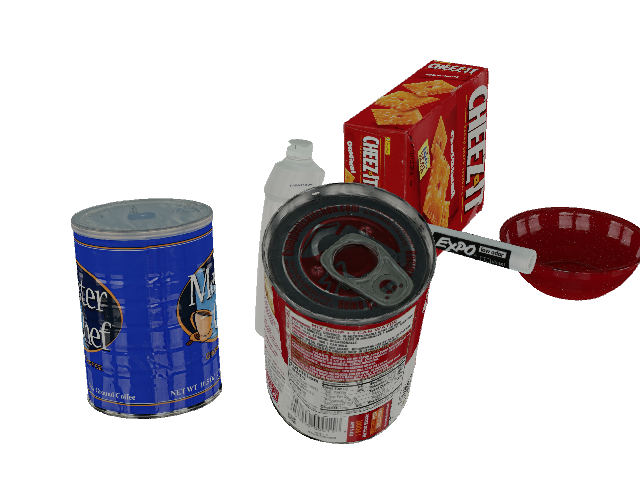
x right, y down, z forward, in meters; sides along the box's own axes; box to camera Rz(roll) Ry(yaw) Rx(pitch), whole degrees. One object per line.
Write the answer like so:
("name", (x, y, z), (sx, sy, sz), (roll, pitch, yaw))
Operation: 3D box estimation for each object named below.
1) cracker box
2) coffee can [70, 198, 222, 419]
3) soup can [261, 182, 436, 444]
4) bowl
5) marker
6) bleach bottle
("cracker box", (0.098, -0.068, 1.043), (0.072, 0.164, 0.213), (12, 29, 26))
("coffee can", (-0.128, 0.048, 0.794), (0.103, 0.140, 0.103), (-2, 15, 0))
("soup can", (0.010, 0.034, 0.451), (0.068, 0.068, 0.102), (0, -38, -2))
("bowl", (0.276, 0.020, 1.169), (0.162, 0.055, 0.162), (-1, 27, 0))
("marker", (0.107, 0.002, 0.825), (0.121, 0.020, 0.020), (16, 7, 27))
("bleach bottle", (-0.026, -0.001, 1.325), (0.102, 0.251, 0.068), (-8, 22, -33))
